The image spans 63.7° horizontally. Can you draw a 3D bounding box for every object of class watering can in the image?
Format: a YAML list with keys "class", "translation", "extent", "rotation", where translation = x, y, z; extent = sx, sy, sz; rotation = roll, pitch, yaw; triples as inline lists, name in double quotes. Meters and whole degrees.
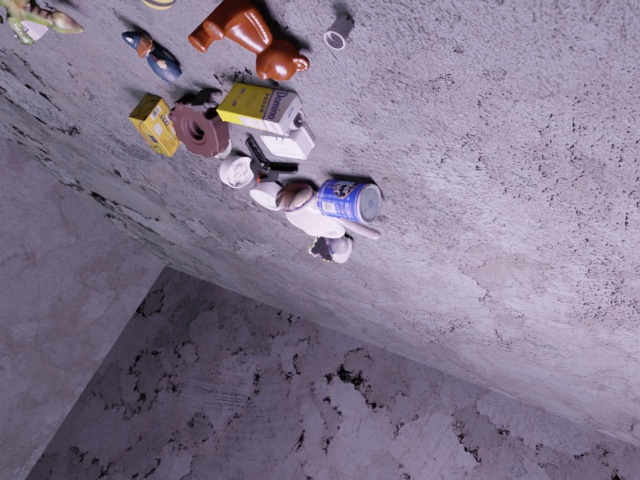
- class: "watering can"
  translation: [0.005, -0.076, 1.508]
  extent: [0.348, 0.105, 0.221]
  rotation: [5, 149, 48]

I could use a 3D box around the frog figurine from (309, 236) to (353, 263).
- class: "frog figurine"
  translation: [0.057, 0.017, 1.720]
  extent: [0.137, 0.123, 0.160]
  rotation: [-7, 177, 44]

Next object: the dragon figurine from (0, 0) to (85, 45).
- class: "dragon figurine"
  translation: [-0.748, -0.604, 1.195]
  extent: [0.406, 0.124, 0.241]
  rotation: [35, 160, -22]
